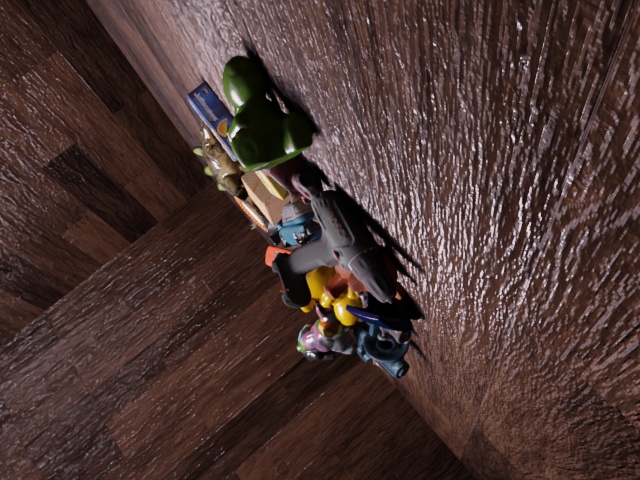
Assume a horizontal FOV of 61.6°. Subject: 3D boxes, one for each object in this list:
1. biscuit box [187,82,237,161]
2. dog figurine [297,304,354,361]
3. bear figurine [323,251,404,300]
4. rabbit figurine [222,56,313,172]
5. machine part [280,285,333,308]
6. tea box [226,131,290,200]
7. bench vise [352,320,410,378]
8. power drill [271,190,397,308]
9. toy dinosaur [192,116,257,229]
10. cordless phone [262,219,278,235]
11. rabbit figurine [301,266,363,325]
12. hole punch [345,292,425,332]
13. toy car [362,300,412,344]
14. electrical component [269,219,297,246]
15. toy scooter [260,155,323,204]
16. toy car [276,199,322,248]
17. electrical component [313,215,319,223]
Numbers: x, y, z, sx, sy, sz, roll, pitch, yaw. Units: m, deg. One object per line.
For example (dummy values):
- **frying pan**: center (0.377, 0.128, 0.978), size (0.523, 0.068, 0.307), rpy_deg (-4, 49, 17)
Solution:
- **biscuit box**: center (-0.252, -0.297, 1.361), size (0.202, 0.063, 0.059), rpy_deg (52, 170, -13)
- **dog figurine**: center (0.007, 0.249, 1.462), size (0.219, 0.192, 0.108), rpy_deg (57, -161, -61)
- **bear figurine**: center (0.067, 0.064, 1.021), size (0.120, 0.132, 0.196), rpy_deg (58, 176, -22)
- **rabbit figurine**: center (-0.094, -0.202, 0.846), size (0.159, 0.121, 0.170), rpy_deg (-141, 31, -85)
- **machine part**: center (0.002, 0.148, 1.548), size (0.202, 0.087, 0.201), rpy_deg (15, 174, 39)
- **tea box**: center (-0.114, -0.175, 1.132), size (0.169, 0.068, 0.098), rpy_deg (55, 170, -26)
- **bench vise**: center (0.158, 0.248, 1.443), size (0.224, 0.129, 0.240), rpy_deg (-124, 22, -47)
- **power drill**: center (0.014, 0.044, 0.947), size (0.086, 0.207, 0.232), rpy_deg (-3, -118, -45)
- **toy dinosaur**: center (-0.255, -0.193, 1.552), size (0.199, 0.105, 0.470), rpy_deg (26, 146, 48)
- **cordless phone**: center (-0.068, -0.031, 1.563), size (0.184, 0.089, 0.146), rpy_deg (30, 147, 3)
- **rabbit figurine**: center (0.040, 0.124, 1.290), size (0.173, 0.162, 0.122), rpy_deg (45, -173, -8)
- **hole punch**: center (0.130, 0.147, 1.112), size (0.142, 0.092, 0.115), rpy_deg (7, 142, 50)
- **toy car**: center (0.163, 0.178, 1.277), size (0.074, 0.056, 0.201), rpy_deg (31, 161, 49)
- **electrical component**: center (-0.079, -0.024, 1.459), size (0.075, 0.119, 0.047), rpy_deg (46, 169, 15)
- **toy scooter**: center (-0.060, -0.128, 1.039), size (0.184, 0.075, 0.135), rpy_deg (43, 172, 16)
- **toy car**: center (-0.043, -0.045, 1.235), size (0.103, 0.109, 0.162), rpy_deg (68, 162, -3)
- **electrical component**: center (0.020, -0.049, 1.069), size (0.078, 0.045, 0.102), rpy_deg (22, 179, -9)
